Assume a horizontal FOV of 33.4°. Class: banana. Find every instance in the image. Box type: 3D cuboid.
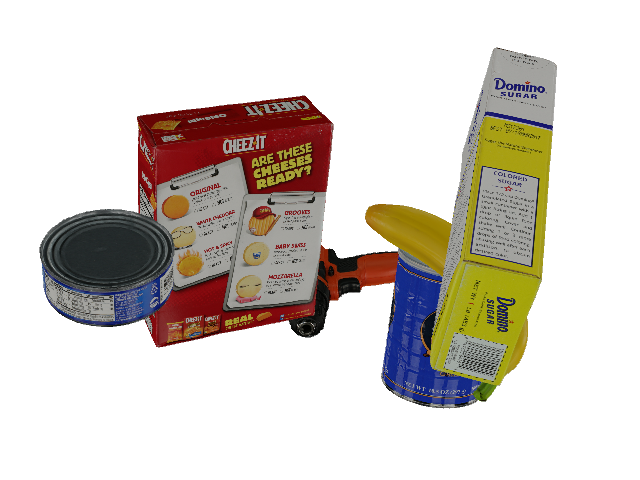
[{"bbox_3d":[0.104,0.030,0.810,0.069,0.037,0.198,-16,49,-16],"label":"banana"}]

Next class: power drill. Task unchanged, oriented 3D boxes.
[{"bbox_3d":[0.052,0.051,1.238,0.187,0.057,0.184,-2,28,1],"label":"power drill"}]

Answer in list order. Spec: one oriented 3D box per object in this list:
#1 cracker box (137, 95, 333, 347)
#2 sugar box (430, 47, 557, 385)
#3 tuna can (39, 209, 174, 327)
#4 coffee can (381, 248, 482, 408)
[{"bbox_3d":[-0.082,-0.018,0.982,0.164,0.214,0.072,-10,36,-22],"label":"cracker box"},{"bbox_3d":[0.099,-0.018,0.596,0.048,0.176,0.093,14,-42,4],"label":"sugar box"},{"bbox_3d":[-0.138,0.017,0.696,0.086,0.034,0.086,4,36,-3],"label":"tuna can"},{"bbox_3d":[0.118,0.076,1.033,0.103,0.140,0.103,5,20,-2],"label":"coffee can"}]
